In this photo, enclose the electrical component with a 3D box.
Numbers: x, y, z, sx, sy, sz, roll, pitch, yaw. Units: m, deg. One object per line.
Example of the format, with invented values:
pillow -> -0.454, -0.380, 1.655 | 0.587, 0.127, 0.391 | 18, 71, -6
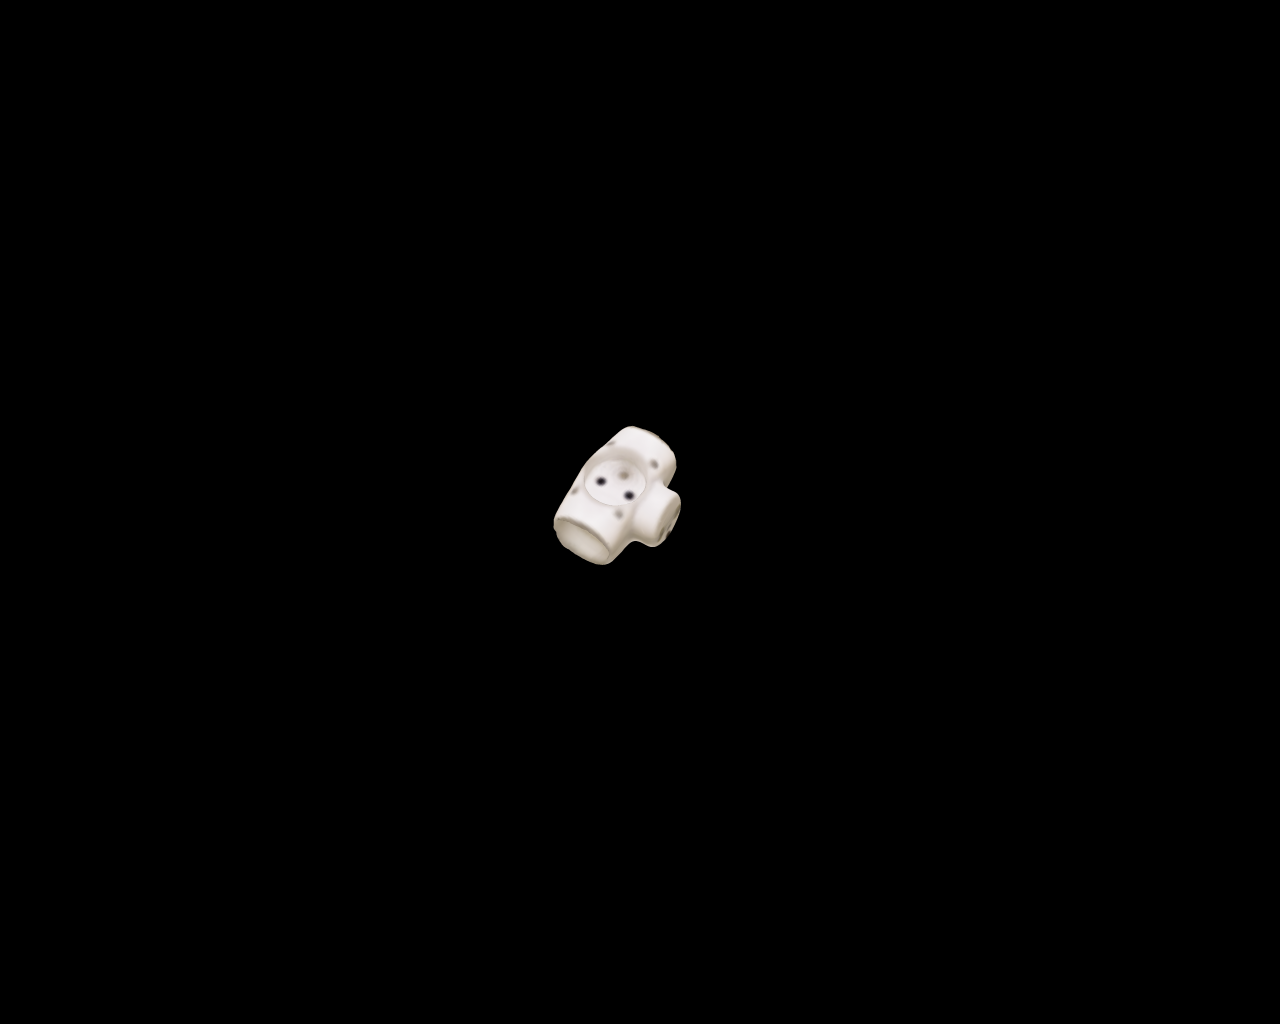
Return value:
electrical component -> 0.001, -0.003, 0.650 | 0.079, 0.077, 0.044 | 28, -28, 16
